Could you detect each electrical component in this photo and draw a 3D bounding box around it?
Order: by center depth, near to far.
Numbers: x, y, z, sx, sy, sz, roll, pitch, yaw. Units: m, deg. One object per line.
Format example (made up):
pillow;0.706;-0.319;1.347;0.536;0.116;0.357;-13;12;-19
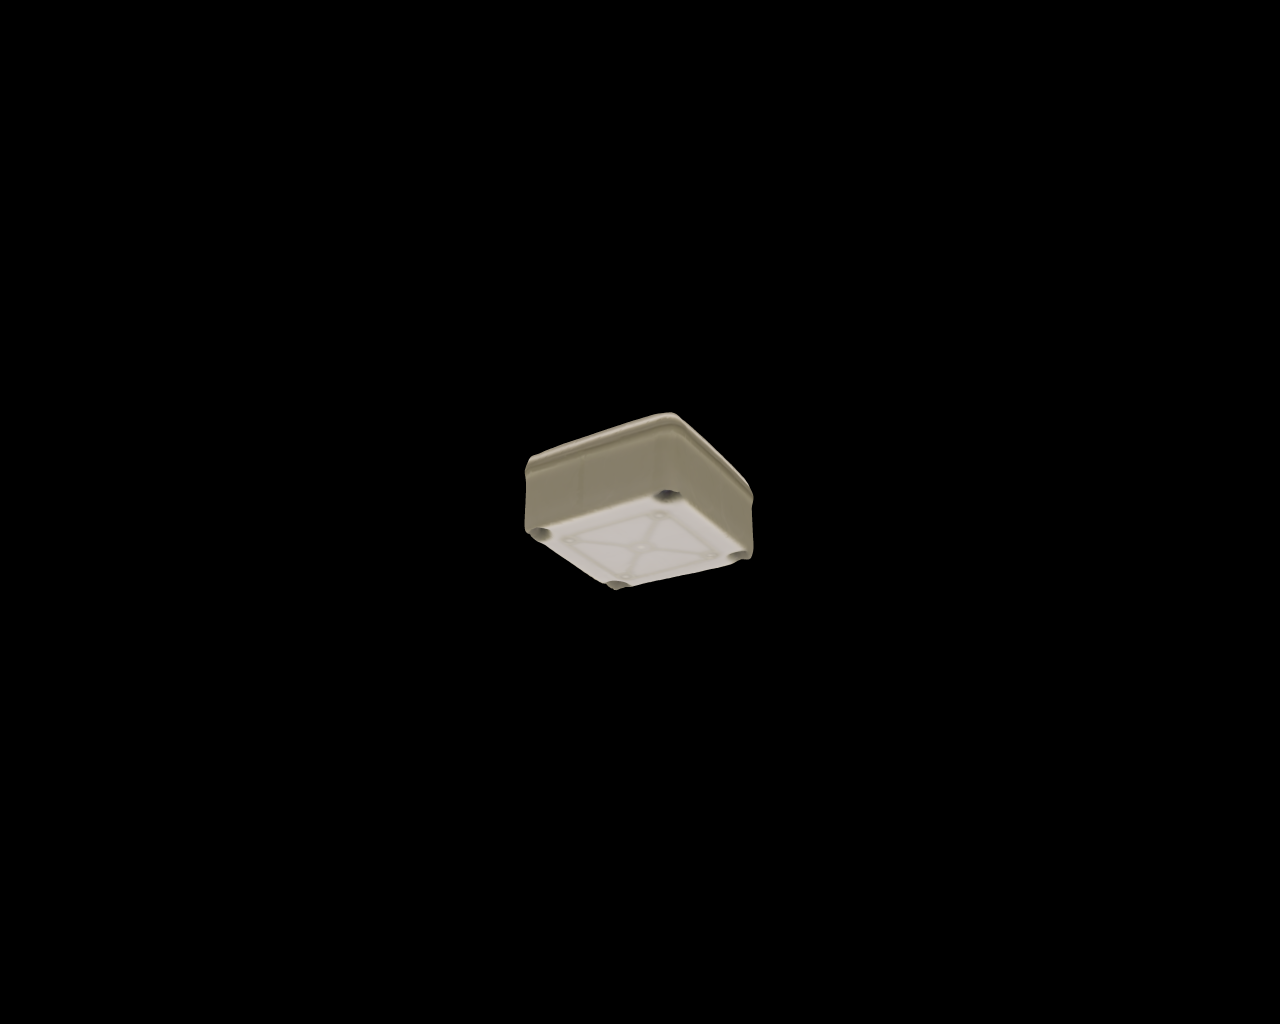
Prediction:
electrical component;0.001;-0.003;0.650;0.108;0.056;0.108;-15;-32;27
